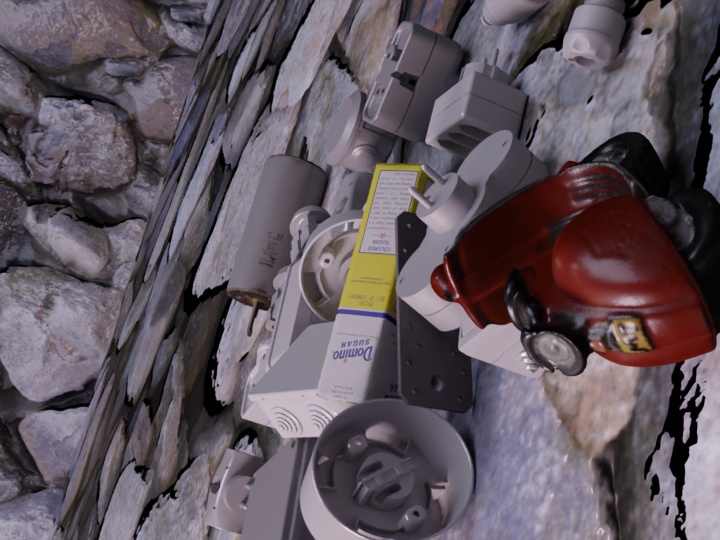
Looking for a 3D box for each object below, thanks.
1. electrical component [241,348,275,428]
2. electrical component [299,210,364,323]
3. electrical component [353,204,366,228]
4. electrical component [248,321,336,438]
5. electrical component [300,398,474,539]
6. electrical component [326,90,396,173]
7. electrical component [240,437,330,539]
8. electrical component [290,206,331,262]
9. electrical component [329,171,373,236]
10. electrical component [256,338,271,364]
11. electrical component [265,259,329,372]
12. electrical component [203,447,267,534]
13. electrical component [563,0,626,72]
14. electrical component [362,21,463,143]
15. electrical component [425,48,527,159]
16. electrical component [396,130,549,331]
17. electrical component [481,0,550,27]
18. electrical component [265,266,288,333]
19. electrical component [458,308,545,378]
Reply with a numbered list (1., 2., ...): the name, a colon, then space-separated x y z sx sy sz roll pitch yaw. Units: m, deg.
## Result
1. electrical component: -0.065 0.107 0.998 0.095 0.059 0.053 -51 25 46
2. electrical component: 0.000 0.000 0.861 0.064 0.099 0.099 -108 41 -73
3. electrical component: 0.016 -0.030 0.935 0.043 0.043 0.081 -57 21 36
4. electrical component: -0.023 0.083 0.824 0.100 0.048 0.099 -11 28 46
5. electrical component: 0.014 0.134 0.667 0.099 0.099 0.064 -90 20 -48
6. electrical component: 0.001 -0.137 1.088 0.080 0.051 0.080 -56 21 36
7. electrical component: -0.051 0.200 0.853 0.108 0.056 0.108 -48 27 51
8. electrical component: -0.049 -0.035 1.138 0.066 0.048 0.055 -57 28 35
9. electrical component: -0.008 -0.041 1.020 0.079 0.043 0.077 -48 27 50
10. electrical component: -0.093 0.104 1.132 0.035 0.035 0.061 131 151 -50
11. electrical component: -0.031 0.046 0.932 0.057 0.078 0.113 -38 35 55
12. electrical component: -0.119 0.220 1.062 0.079 0.043 0.077 -12 59 69
13. electrical component: 0.152 -0.159 0.680 0.061 0.035 0.035 -70 17 -9
14. electrical component: 0.050 -0.165 0.957 0.095 0.059 0.053 -67 17 9
15. electrical component: 0.091 -0.131 0.812 0.066 0.047 0.076 -28 45 66
16. electrical component: 0.062 -0.037 0.690 0.052 0.074 0.138 -13 42 58
17. electrical component: 0.118 -0.210 0.833 0.078 0.040 0.040 -30 43 65
18. electrical component: -0.061 0.031 1.077 0.078 0.058 0.057 133 149 -52
19. electrical component: 0.093 0.014 0.617 0.061 0.061 0.096 -46 28 52
